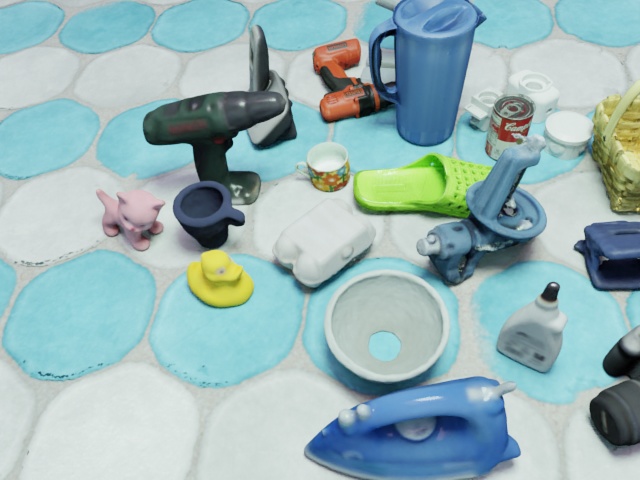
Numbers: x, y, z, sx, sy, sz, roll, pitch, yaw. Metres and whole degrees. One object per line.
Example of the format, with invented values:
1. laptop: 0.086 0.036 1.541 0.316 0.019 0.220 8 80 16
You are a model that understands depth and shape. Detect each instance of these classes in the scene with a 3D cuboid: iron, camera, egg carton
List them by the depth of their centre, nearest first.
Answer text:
1. iron: 0.103 0.212 0.670 0.258 0.141 0.118 -8 52 -1
2. camera: 0.397 0.180 0.697 0.137 0.101 0.143 -17 53 -9
3. egg carton: 0.008 0.003 0.883 0.150 0.069 0.107 -38 59 -22

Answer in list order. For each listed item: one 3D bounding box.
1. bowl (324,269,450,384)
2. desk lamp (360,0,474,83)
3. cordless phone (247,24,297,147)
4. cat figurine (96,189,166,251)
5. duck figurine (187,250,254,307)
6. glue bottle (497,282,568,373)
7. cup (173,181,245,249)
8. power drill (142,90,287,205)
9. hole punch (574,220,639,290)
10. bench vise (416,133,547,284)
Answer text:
1. bowl: 0.090 0.127 0.779 0.167 0.075 0.167 -2 53 3
2. desk lamp: 0.181 -0.394 1.082 0.203 0.214 0.118 9 54 12
3. cordless phone: -0.102 -0.277 1.033 0.094 0.185 0.147 -17 53 -8
4. cat figurine: -0.304 -0.048 0.916 0.127 0.118 0.067 21 57 20
5. duck figurine: -0.154 0.047 0.852 0.104 0.086 0.077 15 55 16
6. glue bottle: 0.274 0.104 0.719 0.078 0.173 0.037 26 59 23
7. cup: -0.165 -0.028 0.905 0.117 0.095 0.092 16 56 16
8. power drill: -0.157 -0.152 0.927 0.229 0.209 0.075 -1 53 4
9. hole punch: 0.442 0.009 0.830 0.108 0.091 0.101 -3 52 2
10. bench vise: 0.241 -0.035 0.799 0.208 0.220 0.121 -39 59 -23
